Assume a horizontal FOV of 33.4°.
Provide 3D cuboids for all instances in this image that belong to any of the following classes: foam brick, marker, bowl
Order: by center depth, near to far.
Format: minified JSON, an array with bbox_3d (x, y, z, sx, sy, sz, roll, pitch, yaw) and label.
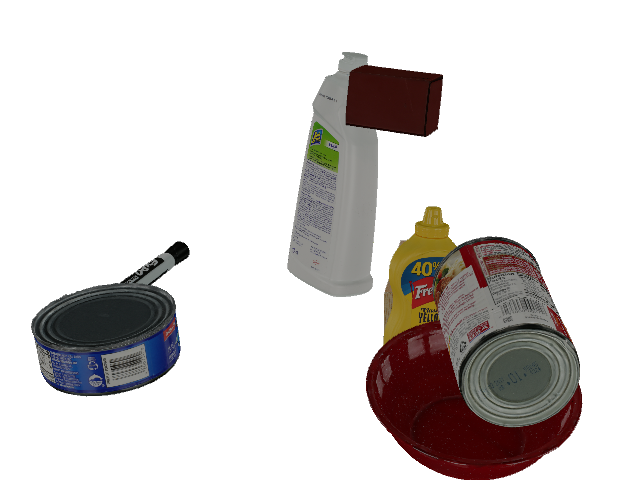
[{"bbox_3d":[0.115,0.130,0.816,0.162,0.055,0.162,0,35,0],"label":"bowl"},{"bbox_3d":[0.067,-0.128,0.975,0.078,0.051,0.053,11,18,18],"label":"foam brick"},{"bbox_3d":[-0.158,0.031,0.985,0.020,0.020,0.120,0,24,30],"label":"marker"}]

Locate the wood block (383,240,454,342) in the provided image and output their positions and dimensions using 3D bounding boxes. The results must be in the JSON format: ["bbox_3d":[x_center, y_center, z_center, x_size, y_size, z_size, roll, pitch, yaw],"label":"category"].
[{"bbox_3d":[0.154,0.079,1.635,0.091,0.090,0.206,3,22,10],"label":"wood block"}]

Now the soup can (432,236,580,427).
[{"bbox_3d":[0.105,0.050,0.616,0.068,0.068,0.102,0,28,-3],"label":"soup can"}]

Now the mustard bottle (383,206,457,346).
[{"bbox_3d":[0.130,0.053,1.298,0.096,0.192,0.058,0,14,-12],"label":"mustard bottle"}]

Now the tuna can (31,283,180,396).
[{"bbox_3d":[-0.128,0.059,0.642,0.086,0.034,0.086,-4,23,2],"label":"tuna can"}]

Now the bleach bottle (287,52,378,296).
[{"bbox_3d":[0.024,-0.073,1.146,0.067,0.251,0.103,-7,24,-40],"label":"bleach bottle"}]
